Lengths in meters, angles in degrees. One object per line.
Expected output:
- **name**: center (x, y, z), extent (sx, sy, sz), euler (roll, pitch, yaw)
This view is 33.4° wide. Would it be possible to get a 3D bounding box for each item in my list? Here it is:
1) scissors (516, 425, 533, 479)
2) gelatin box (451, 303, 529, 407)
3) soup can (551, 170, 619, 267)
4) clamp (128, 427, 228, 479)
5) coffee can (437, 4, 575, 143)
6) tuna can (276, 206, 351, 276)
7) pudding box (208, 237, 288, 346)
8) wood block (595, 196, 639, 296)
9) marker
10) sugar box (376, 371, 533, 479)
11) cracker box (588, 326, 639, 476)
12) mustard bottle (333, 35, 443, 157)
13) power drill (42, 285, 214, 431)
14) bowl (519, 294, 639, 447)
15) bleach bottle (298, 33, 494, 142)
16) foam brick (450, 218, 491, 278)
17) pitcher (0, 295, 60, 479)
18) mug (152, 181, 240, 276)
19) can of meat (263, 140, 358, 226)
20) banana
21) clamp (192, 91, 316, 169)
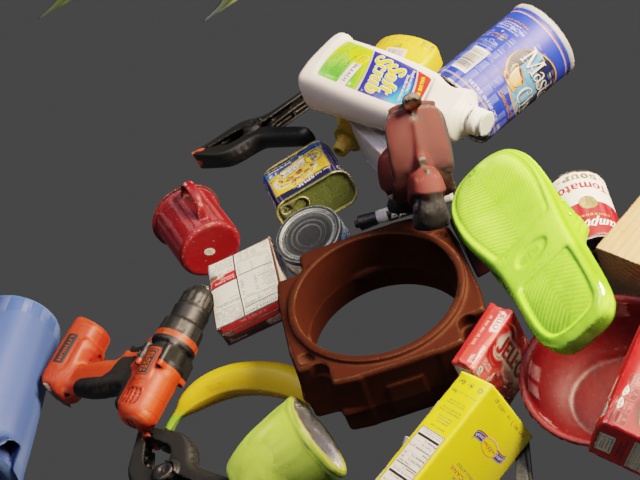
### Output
- **scissors**: center (0.196, 0.250, 0.919), extent (0.096, 0.016, 0.201), euler (0, 50, 30)
- **gelatin box**: center (0.167, 0.116, 1.010), extent (0.030, 0.089, 0.073), euler (19, 61, 41)
- **soup can**: center (0.271, -0.014, 1.089), extent (0.068, 0.068, 0.102), euler (-19, 42, 15)
- **clamp**: center (-0.145, 0.248, 1.113), extent (0.120, 0.039, 0.171), euler (-23, 39, -6)
- **coffee can**: center (0.217, -0.199, 1.274), extent (0.140, 0.102, 0.103), euler (-40, 42, -8)
- **tuna can**: center (-0.008, 0.002, 1.264), extent (0.086, 0.033, 0.086), euler (-14, 50, 17)
- **pudding box**: center (-0.082, 0.060, 1.257), extent (0.090, 0.039, 0.113), euler (-25, 43, 9)
- **wood block**: center (0.368, -0.023, 1.020), extent (0.206, 0.090, 0.090), euler (-46, 43, -15)
- **marker**: center (0.097, -0.036, 1.253), extent (0.121, 0.020, 0.020), euler (-17, 43, 17)
- **sugar box**: center (0.106, 0.212, 0.943), extent (0.176, 0.093, 0.048), euler (-51, 37, -14)
- **cracker box**: center (0.345, 0.134, 0.843), extent (0.214, 0.072, 0.164), euler (23, 63, 19)
- **mustard bottle**: center (0.074, -0.182, 1.379), extent (0.096, 0.058, 0.191), euler (17, 60, 35)
- **power drill**: center (-0.221, 0.129, 1.232), extent (0.188, 0.057, 0.184), euler (-3, 47, 39)
- **bowl**: center (0.265, 0.129, 0.963), extent (0.162, 0.055, 0.162), euler (-17, 43, 17)
- **bleach bottle**: center (0.096, -0.170, 1.238), extent (0.251, 0.068, 0.102), euler (23, 61, 38)
- **foam brick**: center (0.187, -0.008, 1.146), extent (0.078, 0.051, 0.053), euler (-28, 41, 5)
- **pitcher**: center (-0.397, 0.189, 1.265), extent (0.149, 0.145, 0.242), euler (8, 44, -2)
- **mug**: center (-0.151, -0.019, 1.321), extent (0.093, 0.117, 0.082), euler (-18, 42, -22)
- **can of meat**: center (-0.015, -0.067, 1.325), extent (0.102, 0.057, 0.084), euler (-31, 40, 2)
- **banana**: center (-0.076, 0.164, 1.157), extent (0.198, 0.037, 0.069), euler (-14, 62, 22)
- **clamp**: center (-0.080, -0.139, 1.430), extent (0.210, 0.036, 0.164), euler (-23, 25, 17)
